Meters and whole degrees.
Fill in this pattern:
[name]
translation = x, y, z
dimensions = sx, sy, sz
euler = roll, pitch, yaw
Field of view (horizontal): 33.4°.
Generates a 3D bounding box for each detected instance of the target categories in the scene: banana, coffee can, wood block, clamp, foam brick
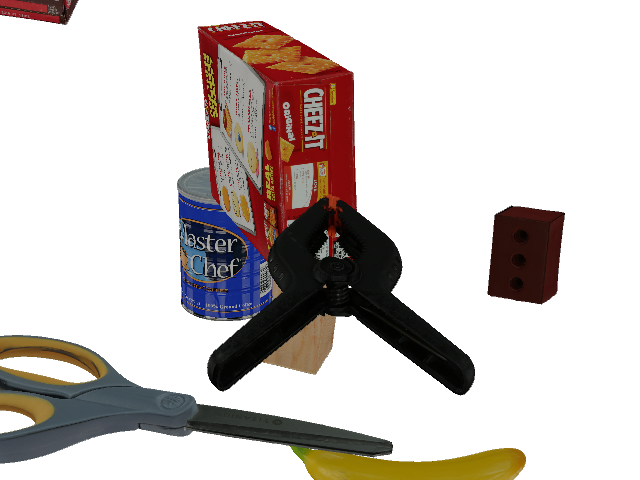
[banana]
translation = 0.075, 0.186, 0.857
dimensions = 0.197, 0.037, 0.069
euler = 6, 38, -6
[coffee can]
translation = -0.101, 0.002, 1.150
dimensions = 0.103, 0.140, 0.103
euler = 1, 23, -1
[wood block]
translation = -0.025, 0.063, 1.452
dimensions = 0.090, 0.206, 0.090
euler = 12, 21, 11
[clamp]
translation = 0.021, 0.036, 0.728
dimensions = 0.164, 0.036, 0.210
euler = 6, 33, 3
[foam brick]
translation = 0.186, 0.012, 0.963
dimensions = 0.053, 0.078, 0.051
euler = 9, 16, 26

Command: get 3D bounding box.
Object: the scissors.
[scissors]
translation = -0.080, 0.081, 0.453
dimensions = 0.202, 0.016, 0.096
euler = 14, 28, 25

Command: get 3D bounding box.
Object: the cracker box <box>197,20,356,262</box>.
[cracker box]
translation = -0.039, -0.084, 0.900
dimensions = 0.072, 0.164, 0.214
euler = -10, 25, -18

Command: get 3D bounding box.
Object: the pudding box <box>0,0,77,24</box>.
[pudding box]
translation = -0.241, -0.223, 0.879
dimensions = 0.090, 0.039, 0.113
euler = 8, 37, -4
